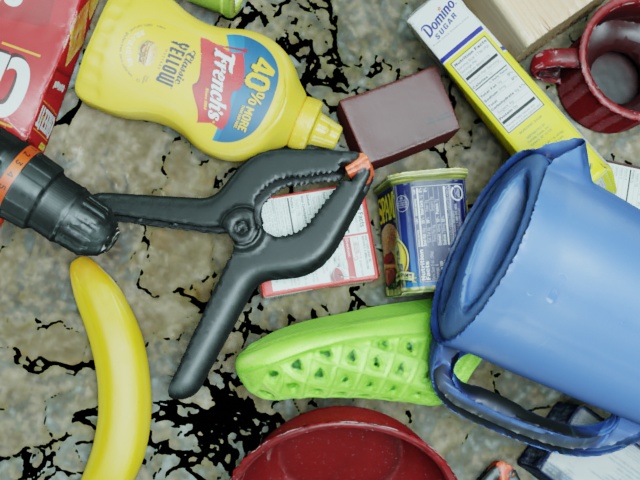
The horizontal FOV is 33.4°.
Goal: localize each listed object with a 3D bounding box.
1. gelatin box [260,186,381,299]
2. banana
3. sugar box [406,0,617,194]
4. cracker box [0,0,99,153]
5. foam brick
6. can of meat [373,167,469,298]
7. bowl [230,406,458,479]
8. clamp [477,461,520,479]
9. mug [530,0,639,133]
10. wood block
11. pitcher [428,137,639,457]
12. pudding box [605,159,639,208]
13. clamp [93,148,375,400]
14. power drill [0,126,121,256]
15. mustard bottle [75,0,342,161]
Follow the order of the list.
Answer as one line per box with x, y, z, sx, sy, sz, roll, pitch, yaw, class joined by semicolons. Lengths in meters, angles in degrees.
-0.005;0.001;0.792;0.089;0.030;0.073;-9;83;-4;gelatin box
-0.155;0.111;0.765;0.069;0.037;0.198;5;84;-4;banana
0.137;-0.094;0.760;0.048;0.093;0.176;-42;72;8;sugar box
-0.246;-0.191;0.774;0.164;0.072;0.213;19;84;-2;cracker box
0.057;-0.088;0.795;0.078;0.051;0.053;-21;87;-6;foam brick
0.074;-0.003;0.763;0.057;0.102;0.084;-5;87;-6;can of meat
0.015;0.168;0.740;0.162;0.055;0.162;0;124;0;bowl
0.131;0.250;0.770;0.120;0.039;0.171;18;83;-4;clamp
0.214;-0.126;0.795;0.117;0.081;0.093;0;84;-4;mug
0.124;-0.243;0.793;0.091;0.090;0.206;-35;88;0;wood block
0.195;0.061;0.666;0.242;0.149;0.145;26;61;-8;pitcher
0.232;-0.010;0.806;0.113;0.039;0.090;12;83;-5;pudding box
-0.061;-0.010;0.759;0.210;0.036;0.164;-36;76;2;clamp
-0.253;0.007;0.732;0.184;0.057;0.188;34;102;-2;power drill
-0.075;-0.111;0.784;0.191;0.058;0.096;23;85;-2;mustard bottle
